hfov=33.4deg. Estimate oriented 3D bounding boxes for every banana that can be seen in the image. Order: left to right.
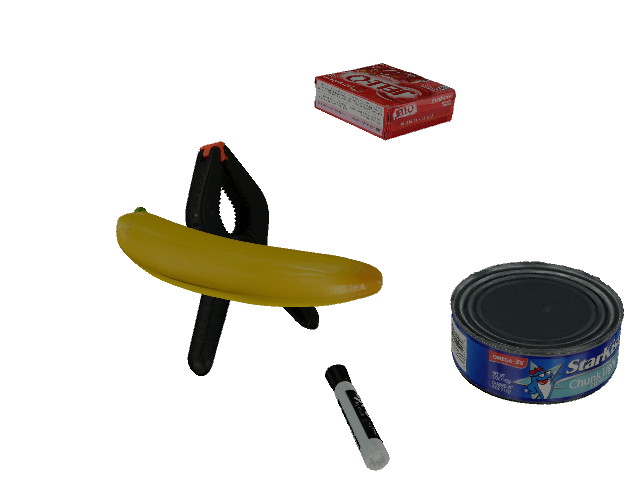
[{"bbox_3d":[-0.060,0.009,0.673,0.198,0.037,0.069,16,35,27],"label":"banana"}]

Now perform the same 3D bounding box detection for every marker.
[{"bbox_3d":[0.027,0.135,0.837,0.020,0.020,0.121,0,27,-16],"label":"marker"}]

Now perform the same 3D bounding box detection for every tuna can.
[{"bbox_3d":[0.109,0.046,0.545,0.086,0.034,0.086,-3,28,1],"label":"tuna can"}]

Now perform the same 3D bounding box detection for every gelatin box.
[{"bbox_3d":[0.050,-0.112,0.846,0.073,0.030,0.089,-18,32,-35],"label":"gelatin box"}]

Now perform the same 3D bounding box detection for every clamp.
[{"bbox_3d":[-0.072,0.011,1.014,0.036,0.210,0.164,-8,0,43],"label":"clamp"}]
